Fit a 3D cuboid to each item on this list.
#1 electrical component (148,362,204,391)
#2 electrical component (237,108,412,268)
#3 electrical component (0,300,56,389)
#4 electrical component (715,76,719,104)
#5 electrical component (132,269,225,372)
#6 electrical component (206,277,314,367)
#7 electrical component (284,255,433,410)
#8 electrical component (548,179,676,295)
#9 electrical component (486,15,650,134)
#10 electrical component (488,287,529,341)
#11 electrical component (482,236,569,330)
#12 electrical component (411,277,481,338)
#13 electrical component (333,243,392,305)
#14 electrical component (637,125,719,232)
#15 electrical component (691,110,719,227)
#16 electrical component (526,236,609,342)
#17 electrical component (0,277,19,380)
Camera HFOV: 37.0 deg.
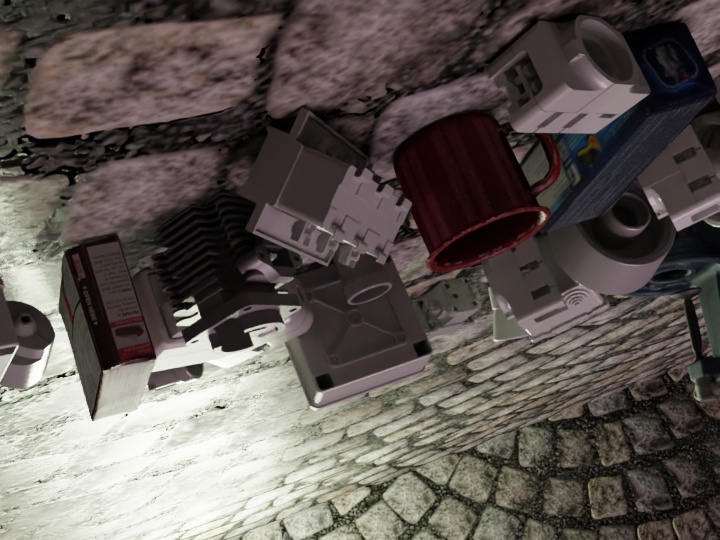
[{"bbox_3d":[-0.168,0.084,0.951,0.046,0.040,0.040,-21,165,17],"label":"electrical component"},{"bbox_3d":[-0.017,-0.043,0.677,0.078,0.063,0.121,-65,158,0],"label":"electrical component"},{"bbox_3d":[-0.234,0.049,0.742,0.043,0.043,0.081,-14,162,-27],"label":"electrical component"},{"bbox_3d":[0.332,-0.140,0.862,0.078,0.057,0.058,-22,164,-1],"label":"electrical component"},{"bbox_3d":[-0.124,0.032,0.799,0.096,0.061,0.061,-8,158,-41],"label":"electrical component"},{"bbox_3d":[-0.093,0.037,0.870,0.095,0.053,0.059,-25,163,8],"label":"electrical component"},{"bbox_3d":[-0.009,0.050,0.927,0.109,0.108,0.056,-18,160,-16],"label":"electrical component"},{"bbox_3d":[0.231,-0.039,0.970,0.108,0.108,0.060,-16,156,-21],"label":"electrical component"},{"bbox_3d":[0.134,-0.121,0.673,0.089,0.050,0.056,-6,158,-43],"label":"electrical component"},{"bbox_3d":[0.167,0.045,1.214,0.044,0.065,0.044,-10,178,0],"label":"electrical component"},{"bbox_3d":[0.155,0.007,1.037,0.056,0.089,0.050,-26,163,11],"label":"electrical component"},{"bbox_3d":[0.091,0.040,1.143,0.081,0.042,0.064,-10,158,-39],"label":"electrical component"},{"bbox_3d":[0.000,0.000,0.889,0.040,0.046,0.040,-21,164,-6],"label":"electrical component"},{"bbox_3d":[0.258,-0.083,0.888,0.056,0.089,0.050,-27,163,15],"label":"electrical component"},{"bbox_3d":[0.319,-0.088,0.929,0.060,0.108,0.108,-11,161,-14],"label":"electrical component"},{"bbox_3d":[0.195,0.012,1.097,0.100,0.099,0.048,-28,131,20],"label":"electrical component"},{"bbox_3d":[-0.281,0.053,0.670,0.109,0.056,0.109,-11,160,-34],"label":"electrical component"}]
